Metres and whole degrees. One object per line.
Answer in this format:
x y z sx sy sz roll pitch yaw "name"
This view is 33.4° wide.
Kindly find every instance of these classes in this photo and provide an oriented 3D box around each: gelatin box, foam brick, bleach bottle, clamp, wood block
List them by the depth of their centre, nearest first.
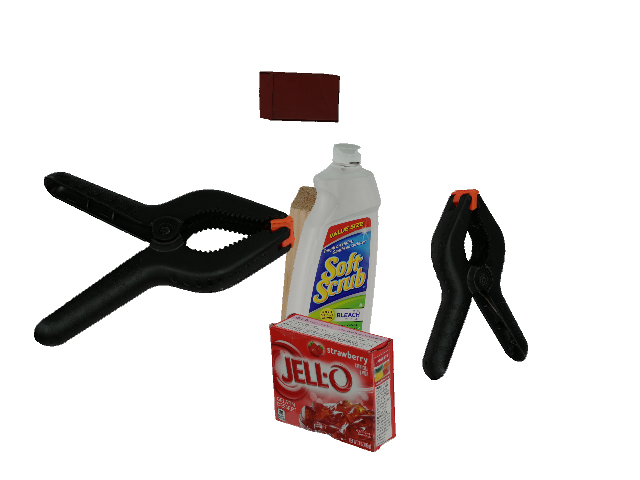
0.007 0.095 0.724 0.089 0.073 0.030 12 23 37 "gelatin box"
-0.128 -0.005 0.851 0.210 0.164 0.036 -11 -36 -7 "clamp"
0.129 0.043 0.963 0.120 0.171 0.039 -18 7 -40 "clamp"
-0.023 -0.156 1.158 0.078 0.051 0.053 0 11 -18 "foam brick"
0.012 0.018 1.183 0.102 0.251 0.068 0 16 -16 "bleach bottle"
0.002 0.044 1.400 0.090 0.206 0.090 8 23 6 "wood block"
